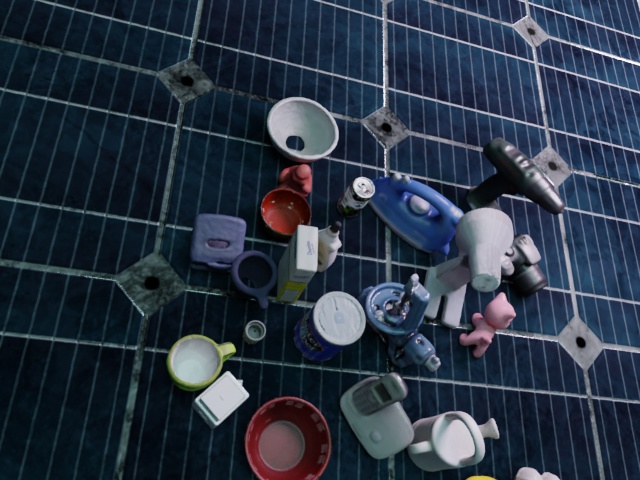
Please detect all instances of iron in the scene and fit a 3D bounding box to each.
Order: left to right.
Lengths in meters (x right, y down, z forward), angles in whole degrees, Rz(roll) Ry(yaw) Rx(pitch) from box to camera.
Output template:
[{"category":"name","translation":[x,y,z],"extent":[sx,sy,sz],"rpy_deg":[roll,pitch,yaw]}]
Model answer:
[{"category":"iron","translation":[0.218,-0.083,1.299],"extent":[0.258,0.141,0.119],"rpy_deg":[34,60,-2]}]

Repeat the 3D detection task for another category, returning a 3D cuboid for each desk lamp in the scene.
[{"category":"desk lamp","translation":[0.321,0.060,1.229],"extent":[0.118,0.213,0.203],"rpy_deg":[22,61,-9]}]

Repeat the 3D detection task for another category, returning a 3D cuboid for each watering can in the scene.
[{"category":"watering can","translation":[0.252,0.371,1.073],"extent":[0.173,0.194,0.101],"rpy_deg":[-29,78,-28]}]

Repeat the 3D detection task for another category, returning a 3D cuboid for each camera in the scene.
[{"category":"camera","translation":[0.465,0.066,1.343],"extent":[0.143,0.100,0.137],"rpy_deg":[-25,76,-27]}]

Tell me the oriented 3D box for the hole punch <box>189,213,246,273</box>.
[{"category":"hole punch","translation":[-0.202,0.008,1.137],"extent":[0.109,0.091,0.101],"rpy_deg":[6,65,-17]}]

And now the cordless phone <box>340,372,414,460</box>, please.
[{"category":"cordless phone","translation":[0.124,0.319,1.056],"extent":[0.094,0.185,0.147],"rpy_deg":[-29,79,-28]}]

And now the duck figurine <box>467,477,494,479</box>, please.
[{"category":"duck figurine","translation":[0.319,0.496,1.102],"extent":[0.105,0.086,0.077],"rpy_deg":[-16,73,-25]}]

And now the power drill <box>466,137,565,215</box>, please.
[{"category":"power drill","translation":[0.448,-0.119,1.359],"extent":[0.076,0.208,0.229],"rpy_deg":[-27,78,-28]}]

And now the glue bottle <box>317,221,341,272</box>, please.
[{"category":"glue bottle","translation":[0.011,0.004,1.167],"extent":[0.037,0.173,0.078],"rpy_deg":[-39,83,-29]}]

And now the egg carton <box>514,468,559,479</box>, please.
[{"category":"egg carton","translation":[0.430,0.535,1.134],"extent":[0.107,0.069,0.150],"rpy_deg":[18,62,-11]}]

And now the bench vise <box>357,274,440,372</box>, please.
[{"category":"bench vise","translation":[0.183,0.153,1.134],"extent":[0.207,0.219,0.122],"rpy_deg":[39,60,1]}]

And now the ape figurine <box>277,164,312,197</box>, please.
[{"category":"ape figurine","translation":[-0.047,-0.136,1.257],"extent":[0.078,0.092,0.076],"rpy_deg":[47,60,6]}]

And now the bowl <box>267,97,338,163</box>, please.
[{"category":"bowl","translation":[-0.046,-0.240,1.315],"extent":[0.168,0.074,0.167],"rpy_deg":[8,64,-16]}]

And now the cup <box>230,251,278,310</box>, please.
[{"category":"cup","translation":[-0.132,0.090,1.122],"extent":[0.092,0.095,0.117],"rpy_deg":[-13,71,-24]}]

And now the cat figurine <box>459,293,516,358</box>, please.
[{"category":"cat figurine","translation":[0.376,0.183,1.248],"extent":[0.067,0.117,0.128],"rpy_deg":[37,60,0]}]
